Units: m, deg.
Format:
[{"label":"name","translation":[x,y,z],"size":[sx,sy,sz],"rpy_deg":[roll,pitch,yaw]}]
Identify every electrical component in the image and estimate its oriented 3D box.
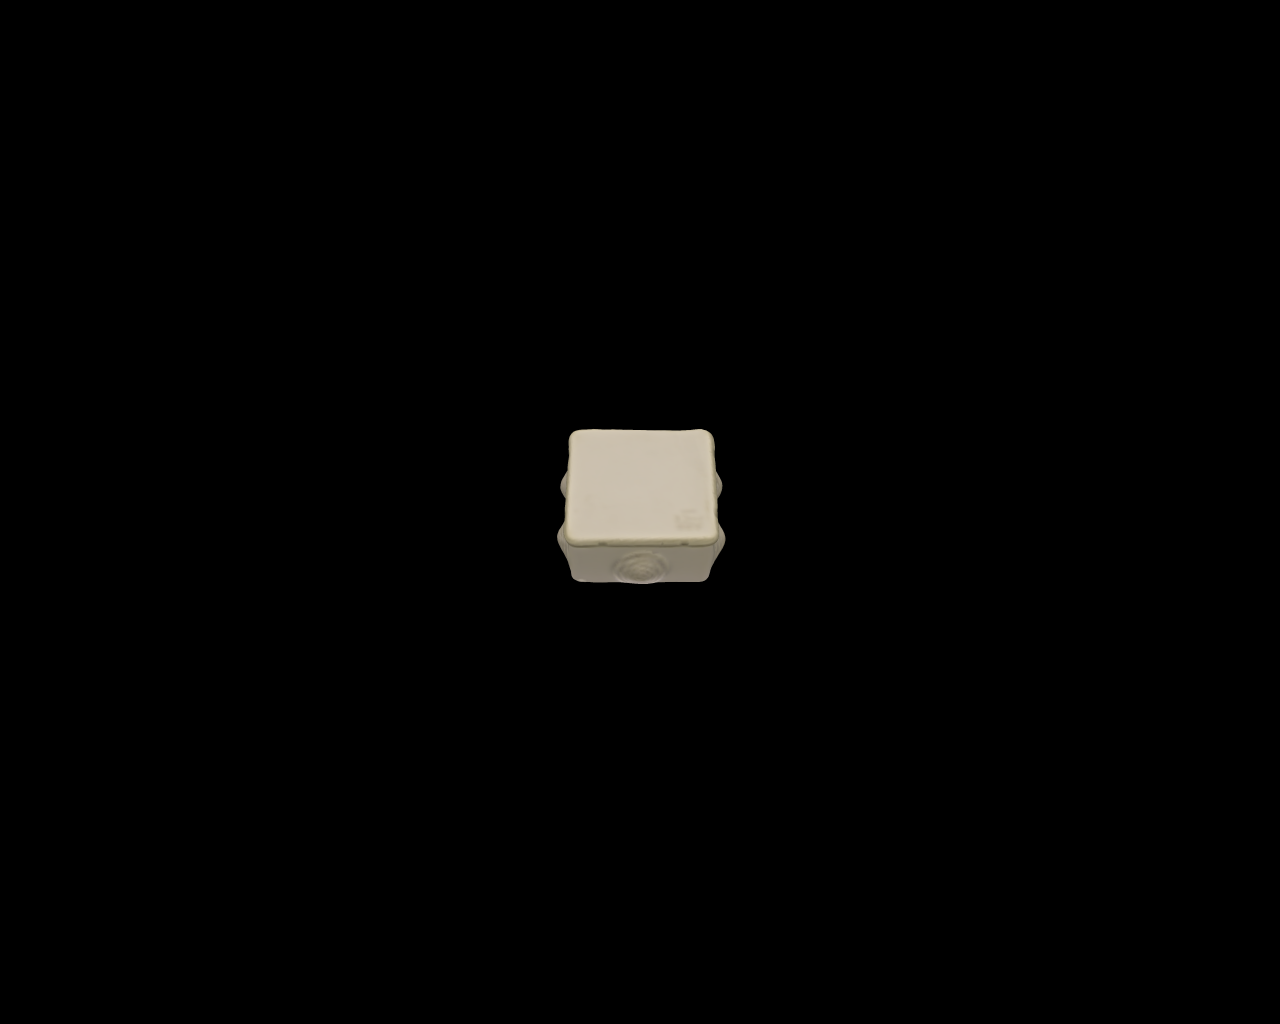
[{"label":"electrical component","translation":[0.001,-0.003,0.650],"size":[0.100,0.100,0.048],"rpy_deg":[0,-39,0]}]
